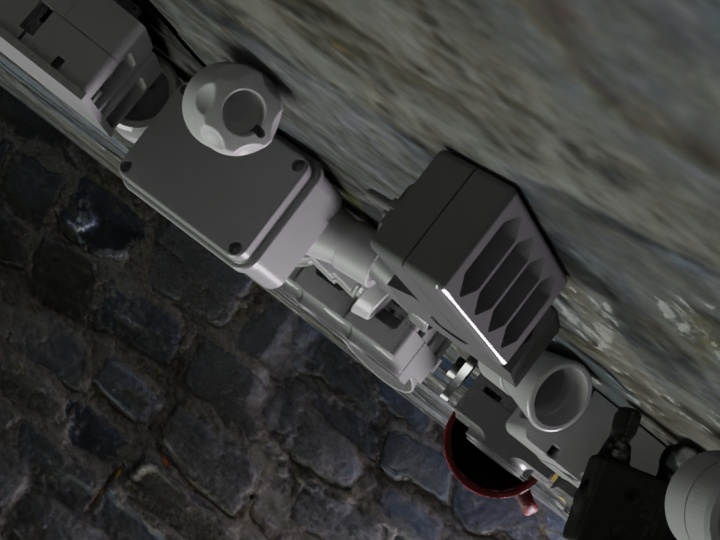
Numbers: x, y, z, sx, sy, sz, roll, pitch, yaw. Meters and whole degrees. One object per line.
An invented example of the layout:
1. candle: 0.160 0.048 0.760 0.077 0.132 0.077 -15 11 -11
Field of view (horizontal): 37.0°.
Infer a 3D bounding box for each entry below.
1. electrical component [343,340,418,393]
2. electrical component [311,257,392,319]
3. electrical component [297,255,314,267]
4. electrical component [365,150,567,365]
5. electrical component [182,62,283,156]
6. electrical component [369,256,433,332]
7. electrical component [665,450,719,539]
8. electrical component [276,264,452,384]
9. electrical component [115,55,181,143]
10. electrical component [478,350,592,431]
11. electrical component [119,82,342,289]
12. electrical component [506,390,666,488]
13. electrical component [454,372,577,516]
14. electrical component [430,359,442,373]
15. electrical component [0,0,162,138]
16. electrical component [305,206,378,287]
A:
1. electrical component: 0.020 0.052 0.906 0.099 0.064 0.099 38 174 4
2. electrical component: 0.000 0.000 0.733 0.055 0.048 0.066 45 175 8
3. electrical component: -0.039 -0.029 0.755 0.048 0.048 0.062 39 168 -5
4. electrical component: 0.033 -0.012 0.438 0.076 0.047 0.083 34 173 34
5. electrical component: -0.066 -0.080 0.524 0.043 0.043 0.062 41 175 -27
6. electrical component: 0.033 0.006 0.611 0.046 0.040 0.040 42 175 14
7. electrical component: 0.207 0.141 0.537 0.138 0.052 0.074 39 174 -11
8. electrical component: -0.007 0.018 0.819 0.150 0.061 0.089 35 173 25
9. electrical component: -0.172 -0.133 0.701 0.138 0.052 0.073 38 174 3
10. electrical component: 0.099 0.060 0.629 0.044 0.044 0.065 42 178 -33
11. electrical component: -0.078 -0.052 0.644 0.113 0.078 0.057 35 176 25
12. electrical component: 0.143 0.109 0.676 0.089 0.050 0.056 39 173 -4
13. electrical component: 0.163 0.153 0.851 0.186 0.060 0.105 37 174 12
14. electrical component: 0.044 0.069 1.015 0.081 0.042 0.064 34 176 42
15. electrical component: -0.202 -0.165 0.604 0.186 0.060 0.105 38 174 -2
16. electrical component: -0.010 -0.018 0.680 0.065 0.044 0.044 31 172 17
